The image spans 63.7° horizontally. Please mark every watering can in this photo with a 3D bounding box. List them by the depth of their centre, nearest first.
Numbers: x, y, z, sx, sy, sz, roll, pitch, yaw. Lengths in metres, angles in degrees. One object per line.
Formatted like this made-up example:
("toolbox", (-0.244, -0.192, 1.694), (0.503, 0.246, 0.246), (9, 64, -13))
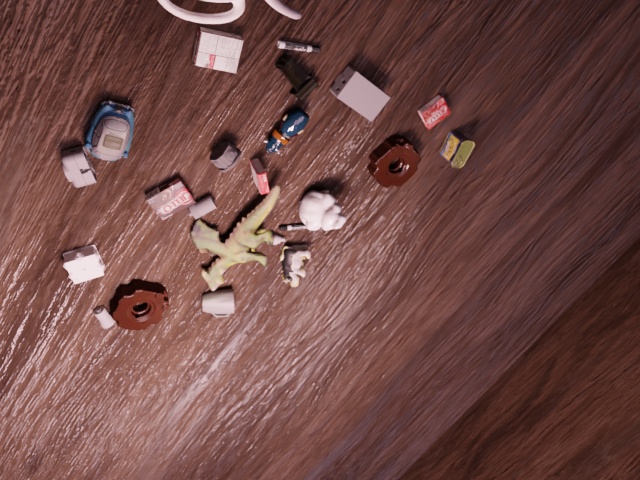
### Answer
("watering can", (-0.200, -0.600, 1.155), (0.349, 0.219, 0.106), (-7, 38, -21))

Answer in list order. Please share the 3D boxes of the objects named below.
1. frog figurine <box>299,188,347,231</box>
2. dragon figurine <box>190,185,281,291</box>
("frog figurine", (0.005, -0.082, 1.627), (0.121, 0.136, 0.163), (28, 20, -38))
("dragon figurine", (-0.275, -0.010, 1.589), (0.243, 0.402, 0.125), (5, 31, -20))
